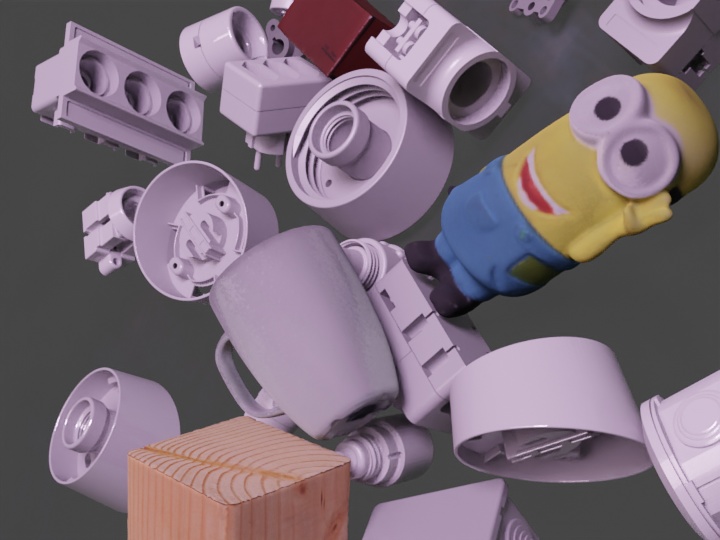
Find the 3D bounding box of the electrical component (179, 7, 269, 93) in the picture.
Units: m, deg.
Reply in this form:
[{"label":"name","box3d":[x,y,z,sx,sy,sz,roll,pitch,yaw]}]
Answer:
[{"label":"electrical component","box3d":[-0.103,-0.170,0.828,0.047,0.055,0.055,-19,64,29]}]

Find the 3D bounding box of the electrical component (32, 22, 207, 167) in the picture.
[{"label":"electrical component","box3d":[-0.187,-0.128,0.836,0.063,0.121,0.078,-15,66,38]}]

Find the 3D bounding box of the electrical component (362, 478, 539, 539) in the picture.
[{"label":"electrical component","box3d":[0.043,0.167,0.575,0.100,0.048,0.099,-20,28,33]}]

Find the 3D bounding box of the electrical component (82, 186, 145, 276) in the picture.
[{"label":"electrical component","box3d":[-0.190,-0.036,0.858,0.055,0.048,0.066,-32,57,36]}]

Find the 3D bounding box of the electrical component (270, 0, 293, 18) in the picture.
[{"label":"electrical component","box3d":[-0.044,-0.218,0.805,0.044,0.044,0.065,13,88,41]}]

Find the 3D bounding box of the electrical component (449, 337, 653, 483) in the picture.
[{"label":"electrical component","box3d":[0.096,0.078,0.555,0.099,0.099,0.064,-29,53,28]}]

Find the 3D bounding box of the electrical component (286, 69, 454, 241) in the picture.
[{"label":"electrical component","box3d":[0.000,-0.079,0.702,0.108,0.060,0.108,-18,59,33]}]

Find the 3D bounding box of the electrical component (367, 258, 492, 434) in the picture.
[{"label":"electrical component","box3d":[0.037,0.048,0.642,0.056,0.050,0.089,-43,53,19]}]

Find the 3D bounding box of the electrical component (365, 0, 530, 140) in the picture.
[{"label":"electrical component","box3d":[0.057,-0.123,0.658,0.050,0.089,0.055,-51,51,14]}]

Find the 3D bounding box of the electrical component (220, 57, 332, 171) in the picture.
[{"label":"electrical component","box3d":[-0.061,-0.107,0.770,0.047,0.066,0.076,38,128,40]}]

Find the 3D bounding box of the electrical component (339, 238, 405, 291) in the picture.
[{"label":"electrical component","box3d":[0.000,0.000,0.680,0.048,0.062,0.048,-14,66,35]}]

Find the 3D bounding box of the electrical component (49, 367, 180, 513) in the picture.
[{"label":"electrical component","box3d":[-0.184,0.124,0.801,0.099,0.064,0.099,-30,45,35]}]

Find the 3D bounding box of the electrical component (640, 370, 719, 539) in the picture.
[{"label":"electrical component","box3d":[0.171,0.088,0.502,0.051,0.080,0.080,-33,57,20]}]

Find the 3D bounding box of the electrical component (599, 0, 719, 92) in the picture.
[{"label":"electrical component","box3d":[0.183,-0.151,0.588,0.089,0.056,0.050,-50,51,15]}]

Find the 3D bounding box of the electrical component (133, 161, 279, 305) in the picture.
[{"label":"electrical component","box3d":[-0.110,-0.023,0.775,0.099,0.064,0.099,-14,67,35]}]

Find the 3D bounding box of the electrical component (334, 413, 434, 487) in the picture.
[{"label":"electrical component","box3d":[0.010,0.107,0.630,0.040,0.078,0.040,0,90,37]}]

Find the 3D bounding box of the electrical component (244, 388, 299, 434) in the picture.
[{"label":"electrical component","box3d":[-0.063,0.105,0.714,0.061,0.035,0.035,-52,50,16]}]
